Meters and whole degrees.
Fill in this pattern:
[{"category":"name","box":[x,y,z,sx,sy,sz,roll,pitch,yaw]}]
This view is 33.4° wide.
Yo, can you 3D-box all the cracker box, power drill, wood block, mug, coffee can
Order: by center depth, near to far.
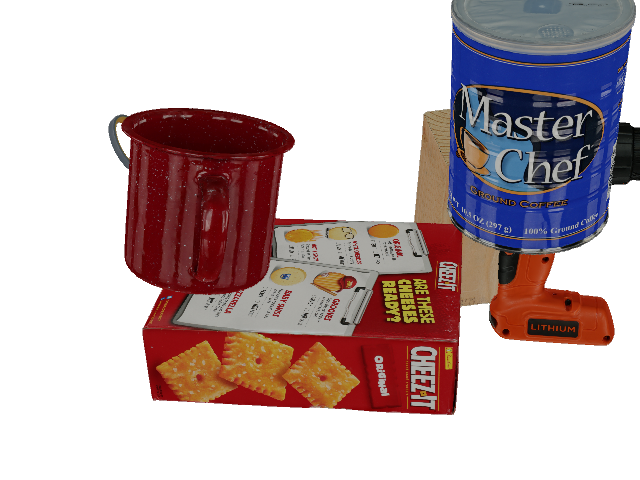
[{"category":"mug","box":[-0.062,-0.017,0.575,0.093,0.081,0.117,2,21,-15]},{"category":"coffee can","box":[0.129,-0.077,0.642,0.103,0.140,0.103,-2,36,2]},{"category":"cracker box","box":[-0.005,0.051,0.786,0.214,0.072,0.164,2,30,8]},{"category":"power drill","box":[0.213,-0.008,0.887,0.184,0.188,0.057,3,19,11]},{"category":"wood block","box":[0.156,-0.032,1.132,0.090,0.206,0.091,-7,44,-8]}]

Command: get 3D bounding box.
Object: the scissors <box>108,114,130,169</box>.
[{"category":"scissors","box":[-0.165,-0.060,1.202,0.016,0.201,0.096,-19,19,44]}]
